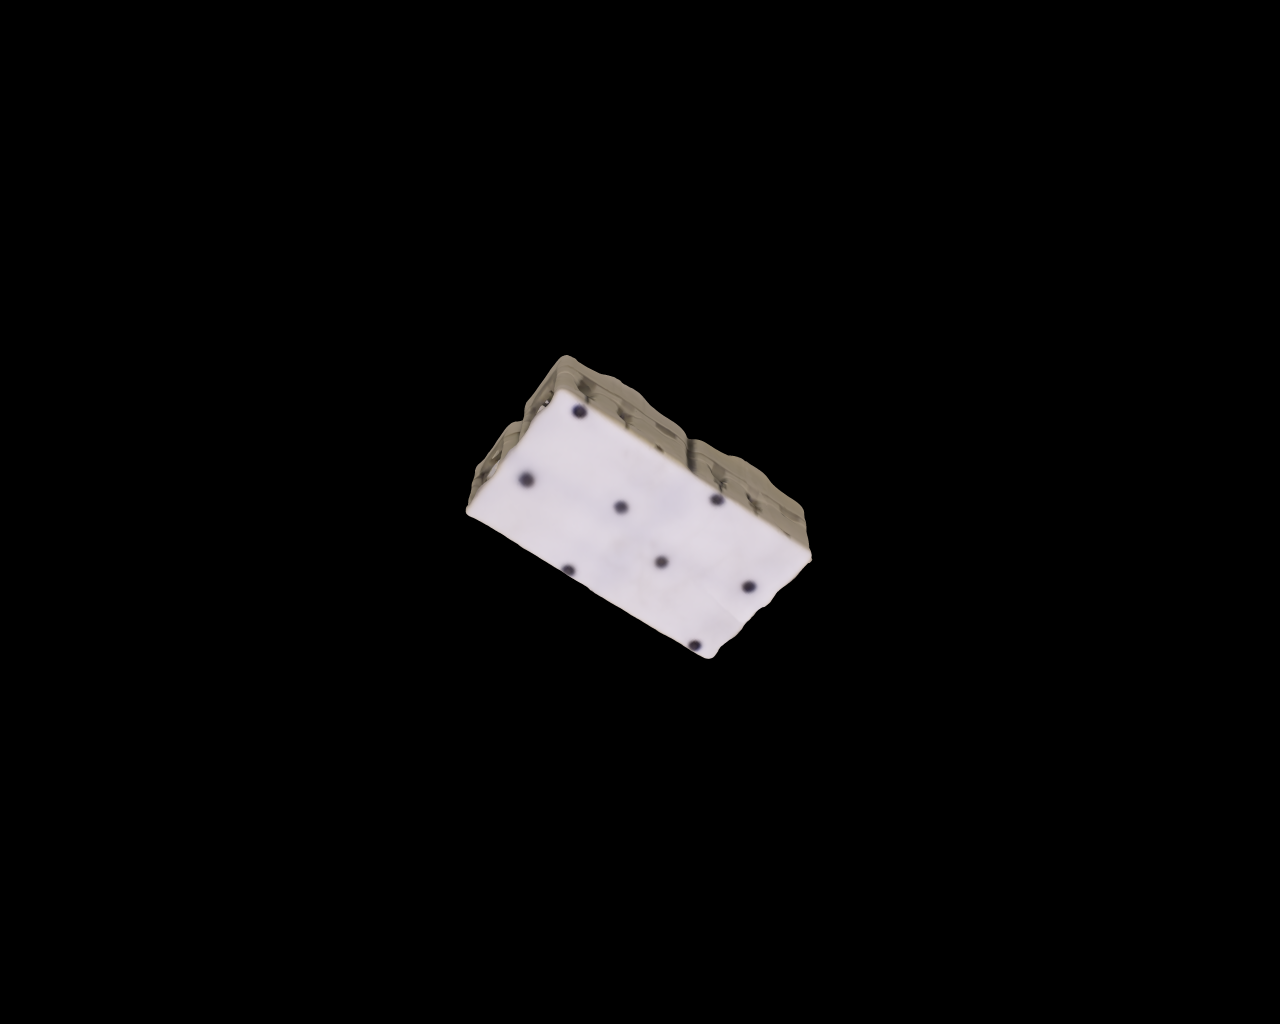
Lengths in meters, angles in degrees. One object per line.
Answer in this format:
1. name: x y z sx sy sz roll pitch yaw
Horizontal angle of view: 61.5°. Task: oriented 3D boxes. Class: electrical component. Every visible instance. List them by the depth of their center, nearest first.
1. electrical component: 0.001 -0.003 0.650 0.186 0.105 0.060 32 26 -18
